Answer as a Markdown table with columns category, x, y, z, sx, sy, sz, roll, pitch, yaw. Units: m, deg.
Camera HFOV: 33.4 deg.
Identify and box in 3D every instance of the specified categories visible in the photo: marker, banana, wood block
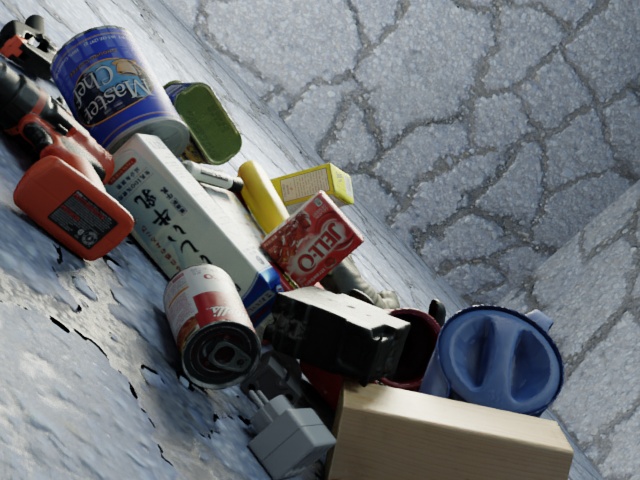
| category | x | y | z | sx | sy | sz | roll | pitch | yaw |
| --- | --- | --- | --- | --- | --- | --- | --- | --- | --- |
| marker | -0.116 | -0.068 | 1.167 | 0.020 | 0.020 | 0.121 | 51 | 13 | 19 |
| banana | -0.065 | -0.049 | 1.266 | 0.069 | 0.037 | 0.198 | 43 | 10 | -31 |
| wood block | 0.113 | 0.199 | 0.974 | 0.206 | 0.091 | 0.090 | 11 | 9 | 0 |

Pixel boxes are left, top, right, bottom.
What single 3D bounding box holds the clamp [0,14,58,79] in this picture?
| category | x | y | z | sx | sy | sz | roll | pitch | yaw |
| --- | --- | --- | --- | --- | --- | --- | --- | --- | --- |
| clamp | -0.317 | -0.213 | 1.242 | 0.120 | 0.039 | 0.171 | 41 | 14 | -7 |

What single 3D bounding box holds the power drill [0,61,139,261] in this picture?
| category | x | y | z | sx | sy | sz | roll | pitch | yaw |
| --- | --- | --- | --- | --- | --- | --- | --- | --- | --- |
| power drill | -0.238 | -0.077 | 0.927 | 0.184 | 0.057 | 0.188 | 42 | 10 | -38 |

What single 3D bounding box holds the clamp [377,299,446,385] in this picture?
| category | x | y | z | sx | sy | sz | roll | pitch | yaw |
| --- | --- | --- | --- | --- | --- | --- | --- | --- | --- |
| clamp | 0.122 | 0.187 | 1.307 | 0.210 | 0.164 | 0.036 | 59 | -10 | -11 |

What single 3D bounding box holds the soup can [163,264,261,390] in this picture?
| category | x | y | z | sx | sy | sz | roll | pitch | yaw |
| --- | --- | --- | --- | --- | --- | --- | --- | --- | --- |
| soup can | -0.096 | 0.073 | 0.926 | 0.068 | 0.068 | 0.102 | 43 | 8 | -32 |

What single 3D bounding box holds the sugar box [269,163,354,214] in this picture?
| category | x | y | z | sx | sy | sz | roll | pitch | yaw |
| --- | --- | --- | --- | --- | --- | --- | --- | --- | --- |
| sugar box | -0.051 | -0.053 | 1.407 | 0.093 | 0.176 | 0.048 | 26 | 54 | -69 |

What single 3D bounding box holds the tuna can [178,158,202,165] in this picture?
| category | x | y | z | sx | sy | sz | roll | pitch | yaw |
| --- | --- | --- | --- | --- | --- | --- | --- | --- | --- |
| tuna can | -0.176 | -0.089 | 1.412 | 0.086 | 0.034 | 0.086 | 47 | 7 | -8 |

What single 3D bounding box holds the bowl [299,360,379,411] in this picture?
| category | x | y | z | sx | sy | sz | roll | pitch | yaw |
| --- | --- | --- | --- | --- | --- | --- | --- | --- | --- |
| bowl | 0.026 | 0.156 | 1.167 | 0.162 | 0.055 | 0.162 | 49 | -4 | 4 |

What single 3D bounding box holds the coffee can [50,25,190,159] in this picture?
| category | x | y | z | sx | sy | sz | roll | pitch | yaw |
| --- | --- | --- | --- | --- | --- | --- | --- | --- | --- |
| coffee can | -0.218 | -0.148 | 1.161 | 0.140 | 0.103 | 0.102 | 58 | 11 | 22 |

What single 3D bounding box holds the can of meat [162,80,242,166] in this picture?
| category | x | y | z | sx | sy | sz | roll | pitch | yaw |
| --- | --- | --- | --- | --- | --- | --- | --- | --- | --- |
| can of meat | -0.142 | -0.134 | 1.228 | 0.102 | 0.057 | 0.084 | 57 | -18 | -21 |

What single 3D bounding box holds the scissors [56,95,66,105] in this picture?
| category | x | y | z | sx | sy | sz | roll | pitch | yaw |
| --- | --- | --- | --- | --- | --- | --- | --- | --- | --- |
| scissors | -0.293 | -0.142 | 1.107 | 0.096 | 0.016 | 0.202 | 43 | 9 | -31 |

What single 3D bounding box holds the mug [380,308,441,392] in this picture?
| category | x | y | z | sx | sy | sz | roll | pitch | yaw |
| --- | --- | --- | --- | --- | --- | --- | --- | --- | --- |
| mug | 0.091 | 0.134 | 1.237 | 0.082 | 0.093 | 0.117 | 180 | -105 | -76 |

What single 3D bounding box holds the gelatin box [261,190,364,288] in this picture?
| category | x | y | z | sx | sy | sz | roll | pitch | yaw |
| --- | --- | --- | --- | --- | --- | --- | --- | --- | --- |
| gelatin box | -0.008 | 0.001 | 1.161 | 0.073 | 0.089 | 0.030 | 48 | 11 | -7 |

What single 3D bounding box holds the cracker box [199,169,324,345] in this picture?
| category | x | y | z | sx | sy | sz | roll | pitch | yaw |
| --- | --- | --- | --- | --- | --- | --- | --- | --- | --- |
| cracker box | -0.092 | 0.015 | 1.227 | 0.214 | 0.072 | 0.164 | 50 | 9 | 7 |

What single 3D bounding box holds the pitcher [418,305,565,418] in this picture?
| category | x | y | z | sx | sy | sz | roll | pitch | yaw |
| --- | --- | --- | --- | --- | --- | --- | --- | --- | --- |
| pitcher | 0.169 | 0.184 | 1.165 | 0.243 | 0.149 | 0.145 | 106 | -18 | -51 |
